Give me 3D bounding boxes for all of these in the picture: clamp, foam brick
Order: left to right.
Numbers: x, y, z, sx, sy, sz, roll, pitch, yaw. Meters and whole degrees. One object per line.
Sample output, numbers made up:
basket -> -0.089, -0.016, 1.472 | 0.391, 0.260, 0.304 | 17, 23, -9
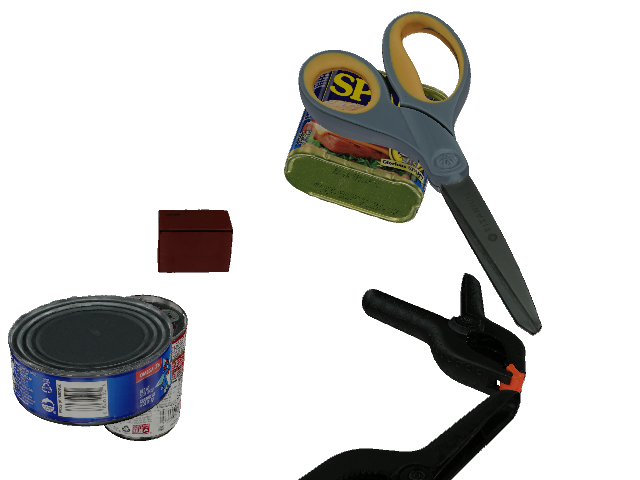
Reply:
foam brick -> -0.135, 0.000, 1.144 | 0.078, 0.051, 0.053 | 0, 25, -9
clamp -> 0.066, 0.160, 0.697 | 0.210, 0.036, 0.164 | -5, 28, -3
clamp -> 0.129, 0.079, 0.931 | 0.120, 0.039, 0.172 | -19, 39, -29

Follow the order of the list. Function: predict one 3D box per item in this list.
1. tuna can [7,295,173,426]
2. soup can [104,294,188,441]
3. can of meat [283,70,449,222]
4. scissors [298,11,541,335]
tuna can -> -0.121, 0.063, 0.570 | 0.086, 0.034, 0.086 | 2, 24, -1
soup can -> -0.146, 0.105, 0.879 | 0.068, 0.102, 0.068 | 6, 30, -4
can of meat -> 0.032, -0.069, 0.744 | 0.102, 0.084, 0.057 | 18, -29, 1
scissors -> 0.039, -0.036, 0.501 | 0.096, 0.201, 0.016 | -6, -39, 4
